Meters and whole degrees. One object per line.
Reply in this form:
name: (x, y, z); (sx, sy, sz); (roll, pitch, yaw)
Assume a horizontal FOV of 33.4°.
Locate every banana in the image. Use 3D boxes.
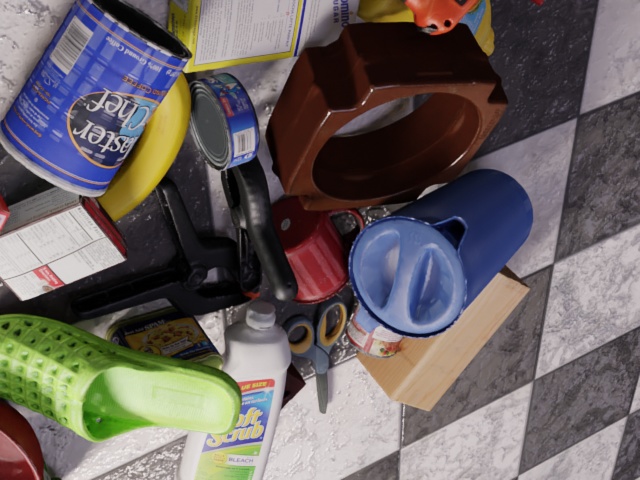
banana: (-0.165, -0.084, 0.977); (0.069, 0.037, 0.198); (18, 113, -22)

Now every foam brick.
foam brick: (-0.064, 0.160, 1.254); (0.053, 0.051, 0.078); (-46, 140, 5)

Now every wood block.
wood block: (0.153, 0.104, 1.345); (0.090, 0.091, 0.206); (24, 109, -46)

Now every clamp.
clamp: (-0.070, -0.020, 1.057); (0.039, 0.120, 0.171); (-13, 89, -28)
clamp: (-0.134, 0.021, 1.089); (0.209, 0.036, 0.165); (13, 115, -46)

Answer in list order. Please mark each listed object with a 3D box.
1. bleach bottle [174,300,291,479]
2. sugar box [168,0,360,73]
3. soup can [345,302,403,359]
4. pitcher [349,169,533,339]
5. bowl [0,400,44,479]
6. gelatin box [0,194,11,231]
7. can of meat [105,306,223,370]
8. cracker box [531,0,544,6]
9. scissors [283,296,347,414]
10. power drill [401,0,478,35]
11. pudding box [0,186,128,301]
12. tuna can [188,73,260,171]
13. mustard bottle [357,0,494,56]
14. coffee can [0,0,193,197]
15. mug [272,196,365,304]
bleach bottle: (-0.093, 0.177, 1.176); (0.102, 0.068, 0.251); (8, 119, -9)
sugar box: (-0.047, -0.209, 0.950); (0.175, 0.048, 0.093); (-15, 133, -33)
soup can: (0.079, 0.083, 1.286); (0.068, 0.069, 0.102); (-2, 125, -37)
pitcher: (0.138, 0.009, 1.174); (0.242, 0.149, 0.145); (-32, 119, -54)
bowl: (-0.330, 0.203, 1.042); (0.055, 0.162, 0.162); (-62, 164, -51)
gelatin box: (-0.301, -0.011, 0.900); (0.030, 0.073, 0.089); (16, 114, -40)
can of meat: (-0.162, 0.122, 1.119); (0.101, 0.084, 0.057); (-15, 133, -28)
cracker box: (0.208, -0.353, 1.004); (0.163, 0.072, 0.214); (18, 114, -44)
scissors: (-0.014, 0.153, 1.315); (0.096, 0.016, 0.202); (-10, 130, -30)
power drill: (0.077, -0.284, 0.914); (0.187, 0.057, 0.184); (40, 94, -14)
pudding box: (-0.243, 0.001, 0.961); (0.113, 0.039, 0.090); (-23, 138, 5)
tuna can: (-0.089, -0.108, 0.973); (0.033, 0.086, 0.086); (-21, 135, -26)
mustard bottle: (0.117, -0.225, 1.051); (0.191, 0.058, 0.096); (23, 97, -47)
coffee can: (-0.185, -0.121, 0.874); (0.102, 0.103, 0.140); (21, 110, -46)
mug: (-0.007, 0.001, 1.128); (0.117, 0.093, 0.081); (-29, 135, 4)
